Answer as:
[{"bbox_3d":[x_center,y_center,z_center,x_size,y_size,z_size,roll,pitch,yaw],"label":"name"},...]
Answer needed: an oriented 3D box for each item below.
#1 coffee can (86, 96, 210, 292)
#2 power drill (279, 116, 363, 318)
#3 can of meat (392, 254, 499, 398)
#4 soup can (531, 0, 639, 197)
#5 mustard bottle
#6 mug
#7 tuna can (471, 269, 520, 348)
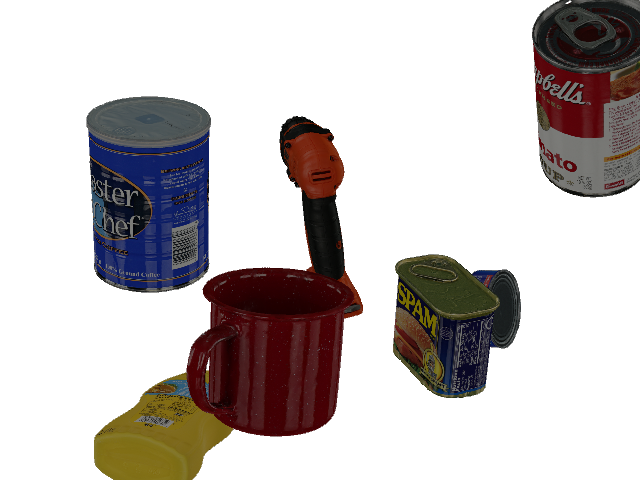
[{"bbox_3d":[-0.146,-0.041,0.918,0.103,0.140,0.103,3,27,-2],"label":"coffee can"},{"bbox_3d":[-0.005,-0.025,1.077,0.057,0.187,0.184,-11,20,-3],"label":"power drill"},{"bbox_3d":[0.101,0.072,0.893,0.057,0.084,0.102,-9,28,-21],"label":"can of meat"},{"bbox_3d":[0.160,-0.083,0.621,0.068,0.068,0.102,0,-41,15],"label":"soup can"},{"bbox_3d":[-0.135,0.173,1.039,0.096,0.058,0.191,7,18,16],"label":"mustard bottle"},{"bbox_3d":[-0.036,0.071,0.656,0.093,0.081,0.117,16,20,36],"label":"mug"},{"bbox_3d":[0.186,0.074,1.163,0.034,0.086,0.086,0,0,34],"label":"tuna can"}]
